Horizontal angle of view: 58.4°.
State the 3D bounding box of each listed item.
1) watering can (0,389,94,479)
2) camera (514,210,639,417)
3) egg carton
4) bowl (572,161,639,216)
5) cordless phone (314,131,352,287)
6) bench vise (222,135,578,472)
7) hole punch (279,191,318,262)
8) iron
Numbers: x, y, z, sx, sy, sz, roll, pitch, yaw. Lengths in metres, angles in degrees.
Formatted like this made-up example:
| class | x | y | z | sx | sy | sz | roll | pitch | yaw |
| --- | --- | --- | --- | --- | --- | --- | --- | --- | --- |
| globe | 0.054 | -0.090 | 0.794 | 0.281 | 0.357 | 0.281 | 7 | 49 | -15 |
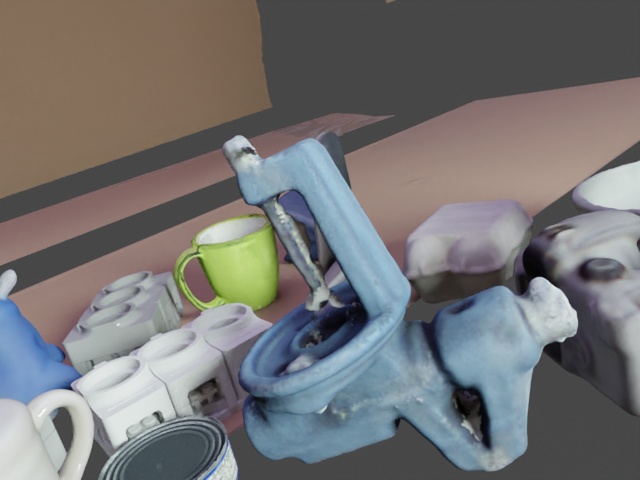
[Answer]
| class | x | y | z | sx | sy | sz | roll | pitch | yaw |
| --- | --- | --- | --- | --- | --- | --- | --- | --- | --- |
| watering can | -0.193 | 0.126 | 0.279 | 0.100 | 0.194 | 0.173 | -10 | 18 | 15 |
| camera | 0.224 | 0.030 | 0.400 | 0.137 | 0.101 | 0.143 | -17 | 17 | -6 |
| egg carton | 0.151 | 0.008 | 0.582 | 0.107 | 0.069 | 0.151 | -3 | 21 | 34 |
| bowl | 0.325 | -0.022 | 0.523 | 0.167 | 0.075 | 0.167 | -13 | 17 | 4 |
| cordless phone | 0.005 | 0.002 | 0.524 | 0.094 | 0.185 | 0.148 | -9 | 18 | 17 |
| bench vise | 0.034 | 0.030 | 0.352 | 0.207 | 0.220 | 0.121 | -15 | 17 | -1 |
| hole punch | 0.003 | -0.028 | 0.779 | 0.100 | 0.091 | 0.109 | -4 | 20 | 30 |
| iron | -0.347 | 0.133 | 0.475 | 0.259 | 0.141 | 0.118 | -25 | 20 | -31 |
